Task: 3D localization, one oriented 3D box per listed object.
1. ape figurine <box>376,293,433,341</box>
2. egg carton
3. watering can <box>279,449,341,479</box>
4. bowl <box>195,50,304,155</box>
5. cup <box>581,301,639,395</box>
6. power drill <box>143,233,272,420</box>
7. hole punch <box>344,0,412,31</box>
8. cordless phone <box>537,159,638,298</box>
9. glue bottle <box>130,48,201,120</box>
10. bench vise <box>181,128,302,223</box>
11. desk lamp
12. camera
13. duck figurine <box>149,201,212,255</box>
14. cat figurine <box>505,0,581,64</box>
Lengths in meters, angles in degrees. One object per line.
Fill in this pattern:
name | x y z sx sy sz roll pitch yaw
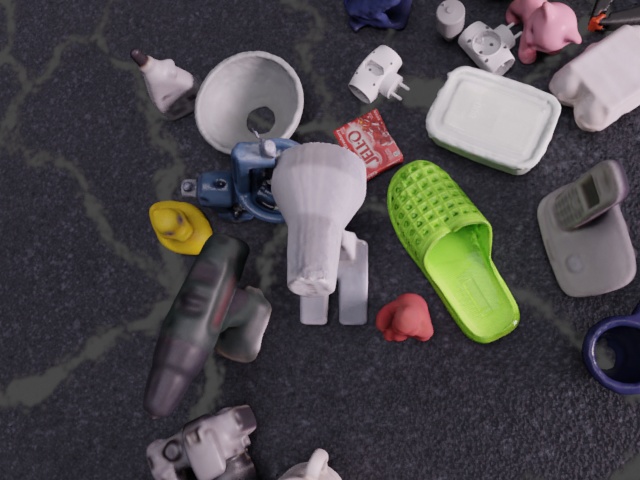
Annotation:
ape figurine | 0.114 0.106 0.760 0.077 0.092 0.076 31 86 16
egg carton | 0.398 -0.221 0.782 0.150 0.069 0.107 -35 74 3
watering can | -0.030 0.344 0.688 0.100 0.194 0.173 -3 78 11
bowl | -0.099 -0.195 0.872 0.167 0.075 0.167 -2 78 11
cup | 0.367 0.129 0.705 0.091 0.095 0.118 25 85 15
power drill | -0.137 0.112 0.748 0.075 0.208 0.230 14 82 14
hole punch | 0.087 -0.383 0.864 0.101 0.091 0.109 9 81 13
cordless phone | 0.334 -0.012 0.692 0.094 0.185 0.147 -17 76 8
glue bottle | -0.233 -0.239 0.856 0.078 0.173 0.037 -26 75 5
bench vise | -0.094 -0.072 0.771 0.207 0.220 0.121 -21 75 7
desk lamp | 0.007 0.003 0.739 0.117 0.214 0.203 -2 78 11
camera | -0.146 0.309 0.767 0.143 0.101 0.136 -28 75 5
duck figurine | -0.220 -0.025 0.856 0.104 0.086 0.077 35 87 16
cat figurine | 0.309 -0.307 0.791 0.067 0.118 0.128 -17 76 8
